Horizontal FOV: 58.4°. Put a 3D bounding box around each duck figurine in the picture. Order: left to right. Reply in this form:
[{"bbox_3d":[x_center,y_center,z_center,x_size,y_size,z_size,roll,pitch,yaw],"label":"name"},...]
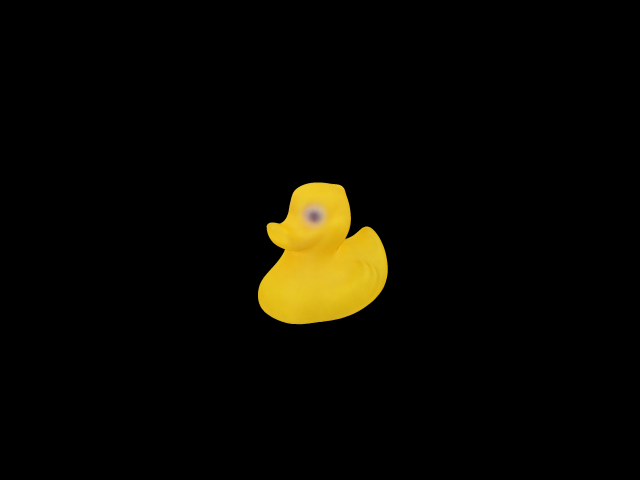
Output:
[{"bbox_3d":[0.004,0.001,0.400,0.105,0.086,0.077,-17,27,-38],"label":"duck figurine"}]
